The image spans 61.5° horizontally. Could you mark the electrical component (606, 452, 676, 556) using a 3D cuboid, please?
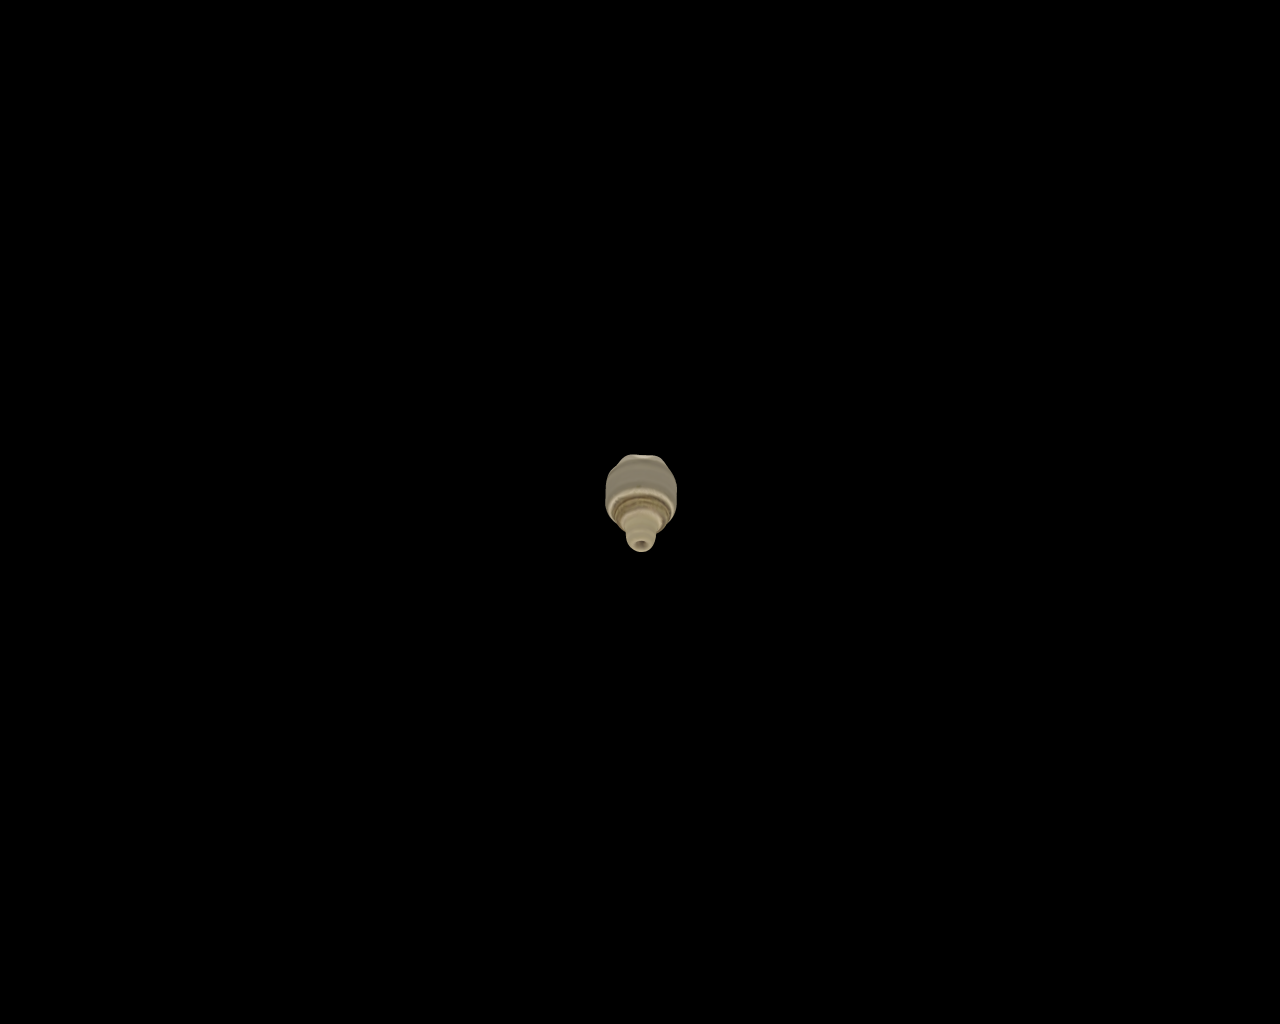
[{"bbox_3d":[0.001,-0.003,0.650,0.043,0.062,0.043,0,-42,0],"label":"electrical component"}]
